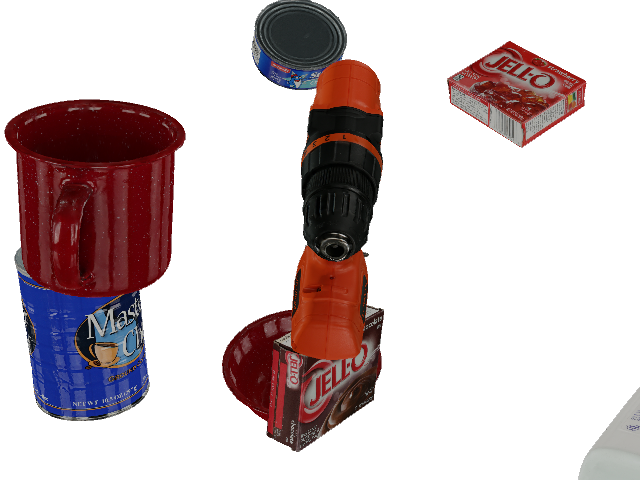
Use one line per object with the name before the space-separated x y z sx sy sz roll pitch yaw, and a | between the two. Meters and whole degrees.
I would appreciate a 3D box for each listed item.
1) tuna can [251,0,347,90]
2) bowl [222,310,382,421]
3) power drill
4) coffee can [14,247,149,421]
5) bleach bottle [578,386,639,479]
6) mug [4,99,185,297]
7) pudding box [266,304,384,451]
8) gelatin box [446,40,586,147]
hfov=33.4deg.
tuna can | -0.020 -0.181 0.986 0.086 0.086 0.034 0 -32 -12
bowl | -0.017 0.141 1.089 0.162 0.055 0.162 -2 36 2
power drill | 0.012 -0.005 0.740 0.057 0.188 0.184 7 42 1
coffee can | -0.207 0.072 0.938 0.103 0.140 0.103 -1 23 0
bleach bottle | 0.244 0.102 0.630 0.103 0.068 0.250 18 29 31
mug | -0.121 -0.017 0.566 0.093 0.081 0.117 4 27 -3
pudding box | 0.005 0.108 0.878 0.039 0.090 0.113 20 28 29
gelatin box | 0.160 -0.123 0.879 0.073 0.030 0.089 -32 48 -20
